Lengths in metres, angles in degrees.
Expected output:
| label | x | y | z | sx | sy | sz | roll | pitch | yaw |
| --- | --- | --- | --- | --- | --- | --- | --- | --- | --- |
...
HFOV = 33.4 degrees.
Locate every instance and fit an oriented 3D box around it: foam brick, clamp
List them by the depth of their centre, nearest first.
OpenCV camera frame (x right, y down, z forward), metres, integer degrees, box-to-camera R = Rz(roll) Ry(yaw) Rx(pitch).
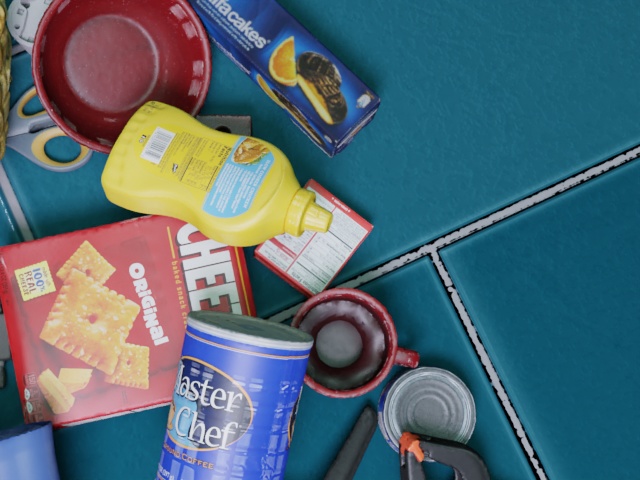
| label | x | y | z | sx | sy | sz | roll | pitch | yaw |
| --- | --- | --- | --- | --- | --- | --- | --- | --- | --- |
| clamp | -0.029 | 0.240 | 0.905 | 0.164 | 0.036 | 0.210 | 0 | 60 | -2 |
| clamp | 0.119 | 0.240 | 0.924 | 0.171 | 0.039 | 0.120 | 41 | 79 | -13 |
| foam brick | -0.088 | -0.070 | 0.970 | 0.053 | 0.051 | 0.078 | 0 | 81 | -2 |

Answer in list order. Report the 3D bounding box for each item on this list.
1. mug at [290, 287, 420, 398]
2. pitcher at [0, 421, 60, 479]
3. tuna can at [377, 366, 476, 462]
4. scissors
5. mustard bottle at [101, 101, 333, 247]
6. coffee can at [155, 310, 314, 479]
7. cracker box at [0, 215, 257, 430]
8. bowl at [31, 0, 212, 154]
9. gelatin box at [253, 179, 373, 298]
| label | x | y | z | sx | sy | sz | roll | pitch | yaw |
| --- | --- | --- | --- | --- | --- | --- | --- | --- | --- |
| mug | 0.029 | 0.094 | 0.935 | 0.117 | 0.081 | 0.093 | 9 | 81 | -1 |
| pitcher | -0.246 | 0.268 | 0.812 | 0.145 | 0.149 | 0.243 | -15 | 87 | 29 |
| tuna can | 0.095 | 0.155 | 0.953 | 0.086 | 0.034 | 0.086 | 0 | 82 | -3 |
| scissors | -0.297 | -0.082 | 0.981 | 0.201 | 0.016 | 0.096 | -28 | 83 | -6 |
| mustard bottle | -0.080 | -0.047 | 0.901 | 0.192 | 0.058 | 0.096 | 20 | 63 | 11 |
| coffee can | -0.069 | 0.136 | 0.851 | 0.103 | 0.103 | 0.140 | 12 | 93 | -1 |
| cracker box | -0.163 | 0.068 | 0.936 | 0.213 | 0.072 | 0.164 | -12 | 82 | -5 |
| bowl | -0.182 | -0.158 | 0.960 | 0.161 | 0.055 | 0.162 | -4 | 101 | -23 |
| gelatin box | -0.007 | 0.001 | 0.974 | 0.073 | 0.030 | 0.089 | 37 | 82 | 2 |
